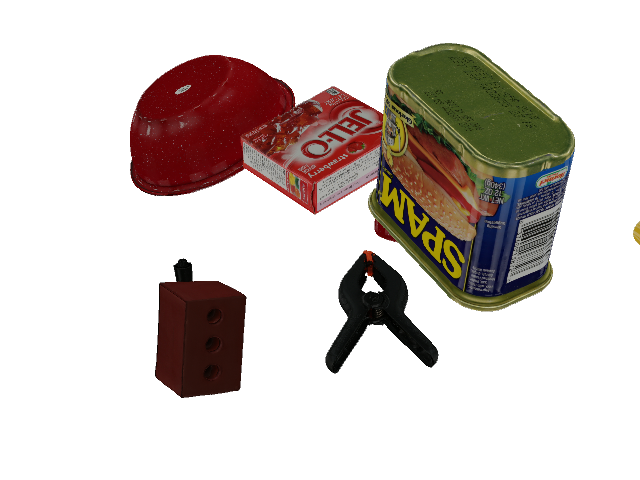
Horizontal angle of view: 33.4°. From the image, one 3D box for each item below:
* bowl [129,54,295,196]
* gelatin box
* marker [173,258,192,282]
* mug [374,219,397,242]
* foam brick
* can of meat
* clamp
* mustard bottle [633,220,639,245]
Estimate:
[{"bbox_3d":[-0.106,-0.111,0.921,0.162,0.055,0.162,-19,37,15],"label":"bowl"},{"bbox_3d":[0.003,-0.062,0.710,0.089,0.030,0.073,-32,49,-29],"label":"gelatin box"},{"bbox_3d":[-0.137,0.076,1.109,0.020,0.121,0.020,-3,21,1],"label":"marker"},{"bbox_3d":[0.106,-0.040,1.011,0.117,0.081,0.093,8,12,16],"label":"mug"},{"bbox_3d":[-0.093,0.074,0.822,0.052,0.078,0.051,-3,13,-31],"label":"foam brick"},{"bbox_3d":[0.069,-0.032,0.502,0.057,0.084,0.102,-20,47,-23],"label":"can of meat"},{"bbox_3d":[0.071,0.081,1.193,0.120,0.171,0.039,7,-43,0],"label":"clamp"},{"bbox_3d":[0.264,0.031,0.647,0.096,0.058,0.192,-21,33,-22],"label":"mustard bottle"}]
